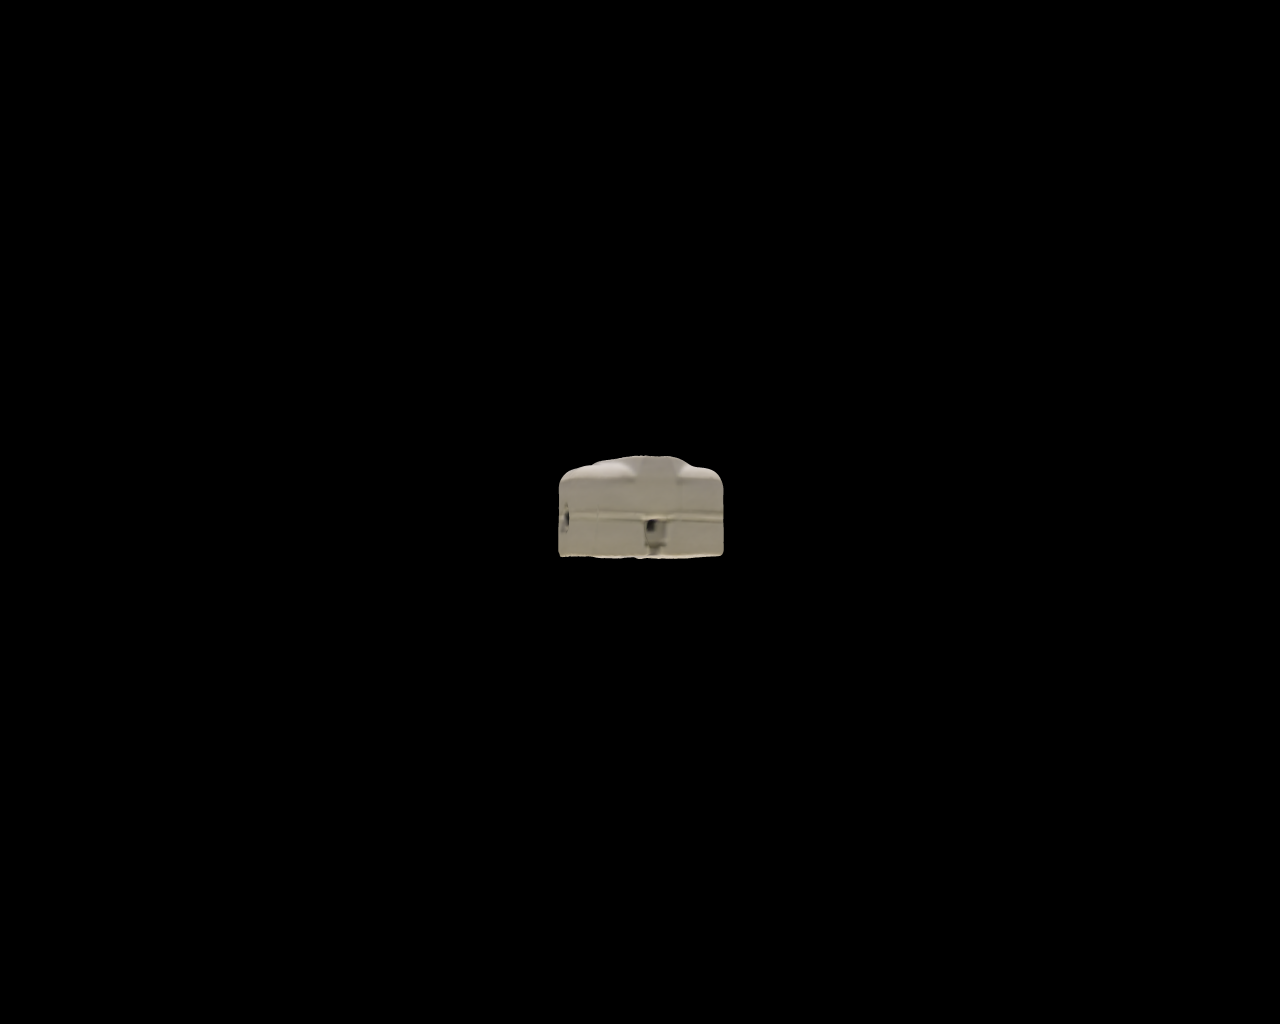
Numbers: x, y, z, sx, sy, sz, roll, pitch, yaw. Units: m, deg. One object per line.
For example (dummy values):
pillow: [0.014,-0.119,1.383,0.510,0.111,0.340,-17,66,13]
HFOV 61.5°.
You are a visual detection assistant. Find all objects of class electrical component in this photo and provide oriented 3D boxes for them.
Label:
electrical component: [0.001,-0.003,0.650,0.095,0.059,0.053,1,-4,-20]
